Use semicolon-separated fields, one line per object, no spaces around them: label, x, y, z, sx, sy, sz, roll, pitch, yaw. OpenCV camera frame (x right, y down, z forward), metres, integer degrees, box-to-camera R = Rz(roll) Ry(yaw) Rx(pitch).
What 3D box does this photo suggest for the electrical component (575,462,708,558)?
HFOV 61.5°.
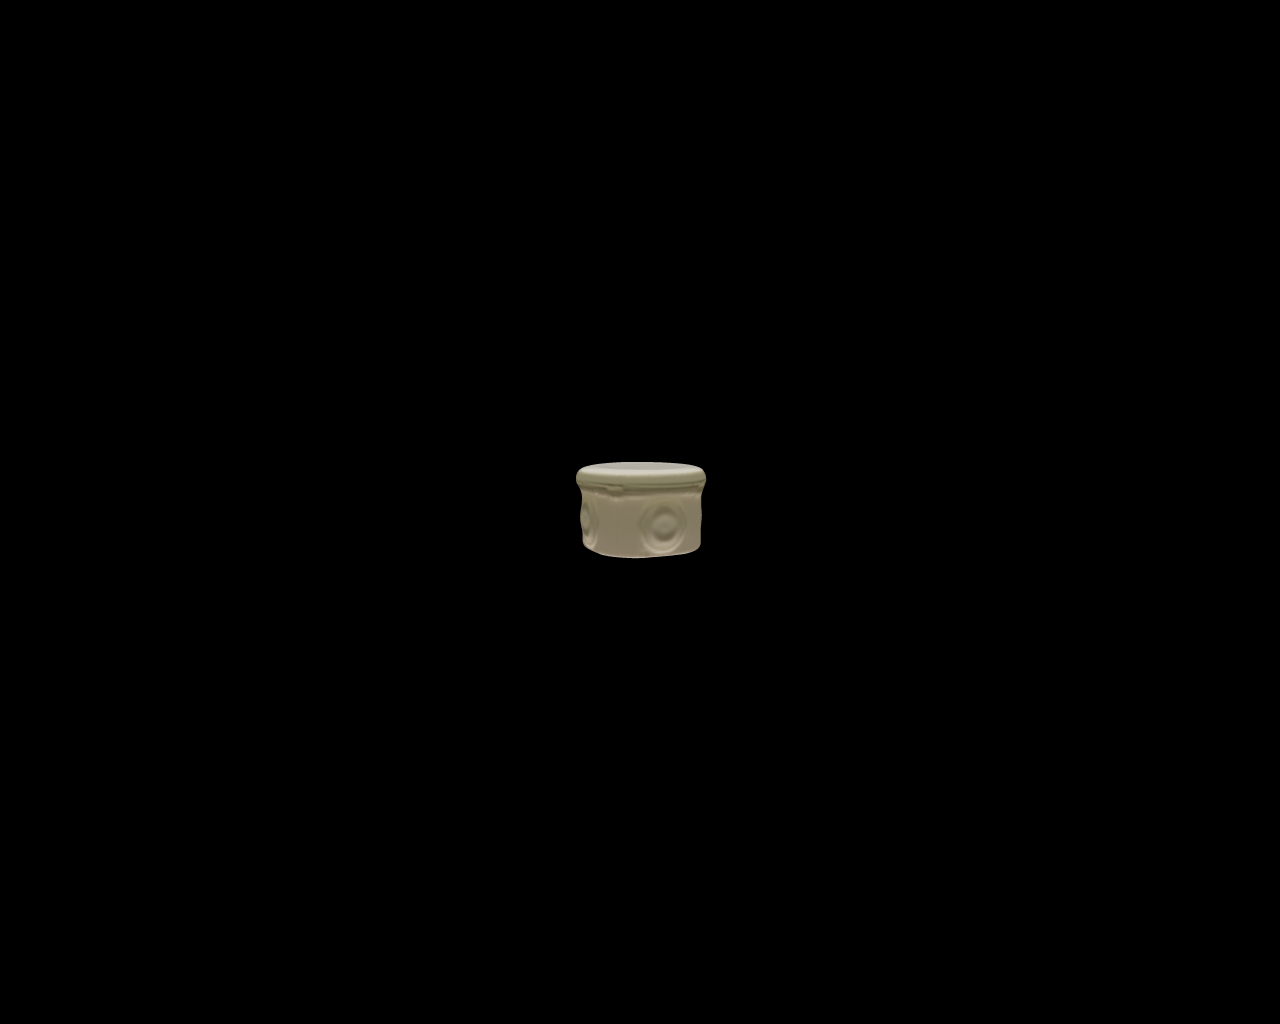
electrical component;0.001;-0.003;0.650;0.080;0.051;0.080;0;7;0
